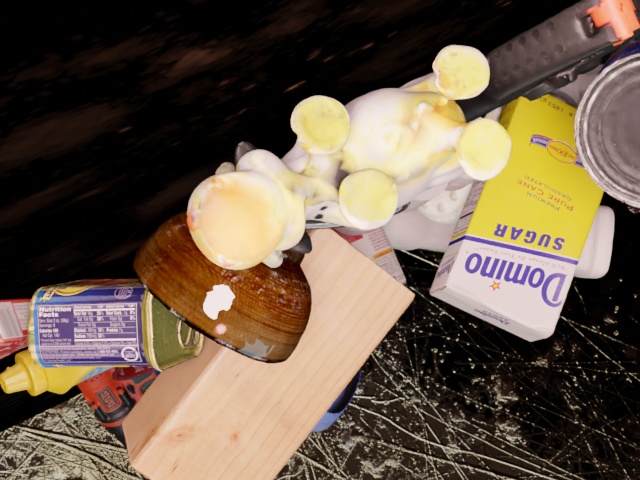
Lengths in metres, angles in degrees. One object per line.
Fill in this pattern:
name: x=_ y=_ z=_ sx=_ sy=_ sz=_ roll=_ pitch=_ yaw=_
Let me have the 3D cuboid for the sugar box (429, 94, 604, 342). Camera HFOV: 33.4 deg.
sugar box: x=0.160 y=-0.021 z=0.818 sx=0.048 sy=0.093 sz=0.176 roll=139 pitch=-26 yaw=-72

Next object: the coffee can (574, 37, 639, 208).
coffee can: x=0.232 y=-0.091 z=0.709 sx=0.103 sy=0.103 sz=0.140 roll=-28 pitch=-171 yaw=31

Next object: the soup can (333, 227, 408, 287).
soup can: x=0.021 y=0.005 z=0.868 sx=0.068 sy=0.102 sz=0.068 roll=-25 pitch=177 yaw=-2

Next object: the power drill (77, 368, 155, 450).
power drill: x=-0.190 y=0.159 z=1.283 sx=0.187 sy=0.184 sz=0.057 roll=-31 pitch=-139 yaw=-8

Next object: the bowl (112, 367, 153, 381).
bowl: x=-0.162 y=0.093 z=1.161 sx=0.162 sy=0.055 sz=0.162 roll=-26 pitch=169 yaw=-6

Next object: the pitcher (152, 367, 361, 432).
pitcher: x=-0.035 y=0.066 z=0.936 sx=0.145 sy=0.149 sz=0.242 roll=-3 pitch=-168 yaw=18

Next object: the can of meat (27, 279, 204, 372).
can of meat: x=-0.130 y=0.053 z=0.694 sx=0.084 sy=0.057 sz=0.102 roll=-2 pitch=-179 yaw=12

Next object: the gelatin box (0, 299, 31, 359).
gelatin box: x=-0.219 y=0.065 z=0.671 sx=0.073 sy=0.030 sz=0.089 roll=-25 pitch=176 yaw=4

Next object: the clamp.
clamp: x=0.112 y=-0.094 z=0.594 sx=0.164 sy=0.036 sz=0.210 roll=-26 pitch=180 yaw=-4

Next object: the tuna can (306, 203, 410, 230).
tuna can: x=0.011 y=-0.031 z=0.636 sx=0.086 sy=0.034 sz=0.086 roll=-7 pitch=171 yaw=-1

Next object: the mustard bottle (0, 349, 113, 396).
mustard bottle: x=-0.200 y=0.094 z=0.974 sx=0.191 sy=0.058 sz=0.096 roll=-23 pitch=-178 yaw=-30

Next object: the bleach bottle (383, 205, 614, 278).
bleach bottle: x=0.140 y=-0.011 z=1.006 sx=0.251 sy=0.068 sz=0.102 roll=7 pitch=178 yaw=3

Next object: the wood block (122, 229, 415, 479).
wood block: x=-0.039 y=0.086 z=0.756 sx=0.206 sy=0.090 sz=0.091 roll=-52 pitch=-161 yaw=0
